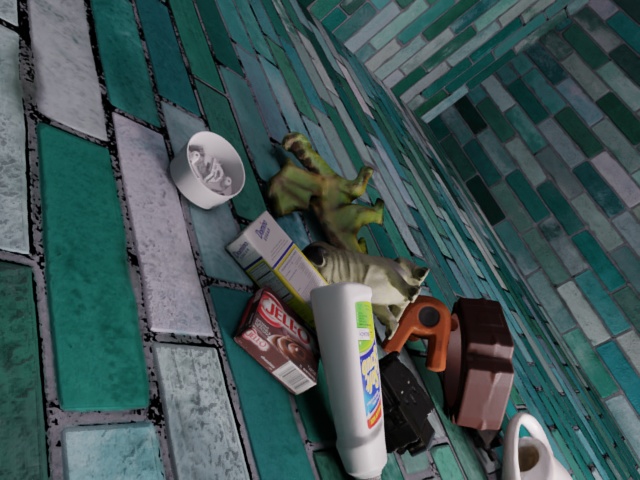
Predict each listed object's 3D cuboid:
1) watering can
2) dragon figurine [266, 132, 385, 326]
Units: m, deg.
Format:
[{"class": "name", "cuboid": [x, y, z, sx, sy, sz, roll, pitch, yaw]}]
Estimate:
[{"class": "watering can", "cuboid": [0.391, 0.481, 0.913, 0.223, 0.102, 0.355, 49, 36, -13]}, {"class": "dragon figurine", "cuboid": [0.003, -0.048, 0.950, 0.242, 0.120, 0.420, 14, 48, -32]}]
